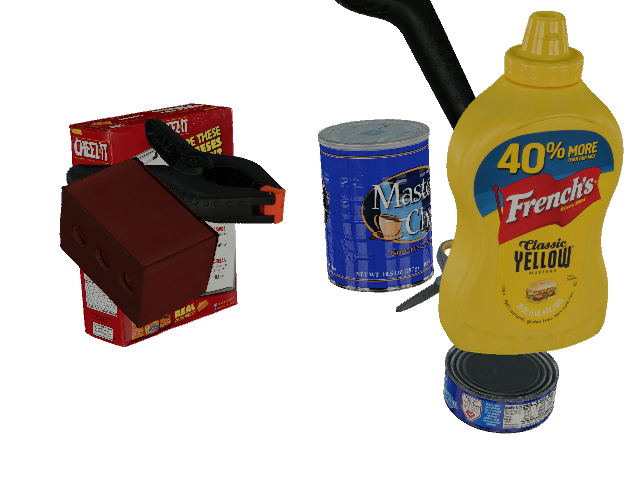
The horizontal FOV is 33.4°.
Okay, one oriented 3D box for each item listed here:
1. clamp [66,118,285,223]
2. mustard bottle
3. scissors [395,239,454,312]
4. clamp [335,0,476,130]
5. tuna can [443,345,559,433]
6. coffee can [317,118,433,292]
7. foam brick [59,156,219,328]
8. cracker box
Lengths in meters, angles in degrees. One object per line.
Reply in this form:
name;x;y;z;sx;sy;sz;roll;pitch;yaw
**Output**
clamp;-0.112;-0.047;0.846;0.172;0.039;0.120;22;42;29
mustard bottle;0.118;-0.031;0.593;0.096;0.192;0.058;-4;26;-8
scissors;0.139;0.039;1.275;0.201;0.016;0.096;-10;40;-36
clamp;0.063;-0.175;0.758;0.210;0.164;0.036;27;-27;-9
tuna can;0.137;0.109;0.816;0.086;0.034;0.086;0;28;0
coffee can;0.053;-0.035;0.999;0.103;0.140;0.103;-4;18;1
foam brick;-0.105;0.001;0.609;0.051;0.053;0.078;-29;59;-37
cracker box;-0.163;-0.020;1.070;0.072;0.214;0.163;11;20;38
